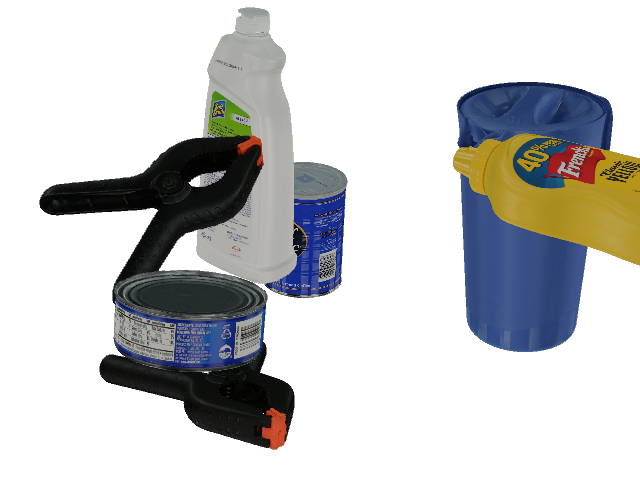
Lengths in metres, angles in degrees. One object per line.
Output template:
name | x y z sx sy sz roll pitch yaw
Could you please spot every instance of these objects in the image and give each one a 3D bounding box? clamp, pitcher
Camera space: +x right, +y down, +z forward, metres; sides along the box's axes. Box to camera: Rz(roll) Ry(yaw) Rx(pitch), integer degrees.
clamp | -0.077 0.128 0.934 0.164 0.036 0.210 -8 16 -36
clamp | -0.123 -0.035 0.806 0.171 0.120 0.039 -38 -22 -28
pitcher | 0.204 -0.024 1.018 0.149 0.243 0.145 1 27 7

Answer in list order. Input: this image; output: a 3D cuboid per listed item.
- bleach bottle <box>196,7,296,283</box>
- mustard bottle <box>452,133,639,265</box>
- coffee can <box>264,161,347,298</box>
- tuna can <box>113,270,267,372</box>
bleach bottle | -0.064 -0.091 1.010 0.103 0.251 0.067 21 29 29
mustard bottle | 0.178 -0.034 0.745 0.192 0.058 0.096 19 37 34
coffee can | -0.021 -0.014 1.327 0.103 0.140 0.103 2 26 -1
tuna can | -0.074 0.044 0.603 0.086 0.034 0.086 5 14 -1
